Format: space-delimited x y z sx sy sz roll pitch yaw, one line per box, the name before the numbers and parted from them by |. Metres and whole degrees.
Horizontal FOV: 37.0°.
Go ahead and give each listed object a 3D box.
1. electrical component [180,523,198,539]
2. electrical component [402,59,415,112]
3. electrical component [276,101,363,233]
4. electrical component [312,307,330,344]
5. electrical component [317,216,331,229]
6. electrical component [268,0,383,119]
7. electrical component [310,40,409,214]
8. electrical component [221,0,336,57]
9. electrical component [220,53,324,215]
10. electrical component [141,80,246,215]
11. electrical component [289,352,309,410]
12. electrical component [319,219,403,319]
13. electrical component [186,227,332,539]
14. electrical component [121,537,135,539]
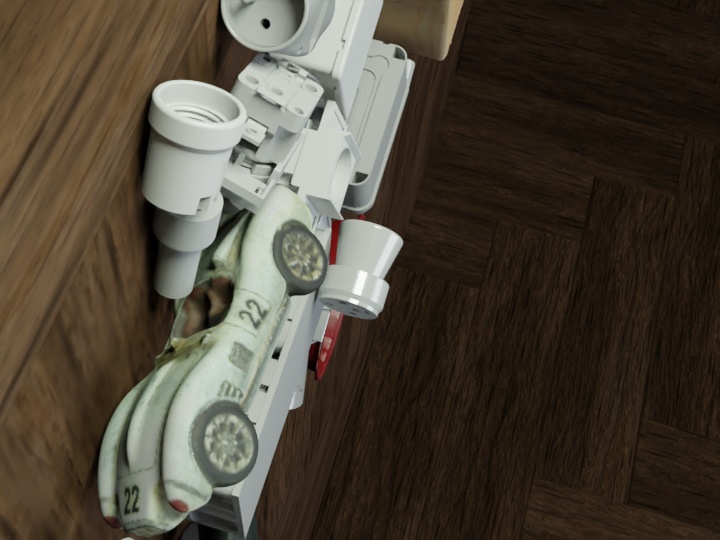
electrical component | -0.128 0.249 0.842 0.099 0.064 0.099 -175 -90 -85
electrical component | 0.007 -0.161 0.902 0.076 0.066 0.047 -51 157 -79
electrical component | -0.038 -0.066 0.686 0.042 0.064 0.081 60 46 -72
electrical component | -0.050 0.025 0.887 0.096 0.061 0.061 8 98 -86
electrical component | -0.044 -0.022 0.813 0.077 0.043 0.079 57 25 -84
electrical component | -0.021 -0.155 0.687 0.099 0.048 0.099 76 30 -81
electrical component | -0.015 -0.103 0.756 0.057 0.078 0.113 85 21 -71
electrical component | -0.034 -0.152 0.544 0.077 0.043 0.079 -60 171 -73
electrical component | -0.051 -0.071 0.546 0.063 0.042 0.081 -56 -173 32
electrical component | -0.074 -0.052 0.463 0.040 0.040 0.046 -67 178 -58
electrical component | -0.070 0.083 0.888 0.055 0.055 0.047 -58 159 -75
electrical component | 0.000 0.000 0.716 0.045 0.045 0.055 90 17 -75
electrical component | -0.076 0.067 0.709 0.105 0.060 0.186 97 10 -63
electrical component | -0.119 0.171 0.480 0.108 0.060 0.108 -55 172 -12
